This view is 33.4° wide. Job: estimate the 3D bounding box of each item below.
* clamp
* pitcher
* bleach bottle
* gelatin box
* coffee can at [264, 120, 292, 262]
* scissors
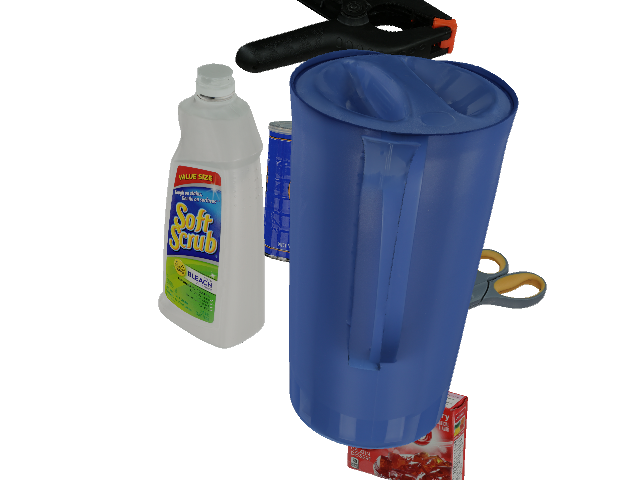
[{"bbox_3d":[0.020,-0.179,0.845,0.171,0.120,0.039,2,-28,-4],"label":"clamp"},{"bbox_3d":[0.038,0.014,0.668,0.149,0.243,0.145,-18,36,-34],"label":"pitcher"},{"bbox_3d":[-0.094,-0.032,0.910,0.103,0.251,0.067,28,42,33],"label":"bleach bottle"},{"bbox_3d":[0.063,0.142,0.788,0.089,0.073,0.030,12,22,31],"label":"gelatin box"},{"bbox_3d":[-0.009,-0.053,1.145,0.103,0.140,0.103,4,11,-1],"label":"coffee can"},{"bbox_3d":[0.144,0.048,1.100,0.201,0.016,0.096,-6,40,-29],"label":"scissors"}]
